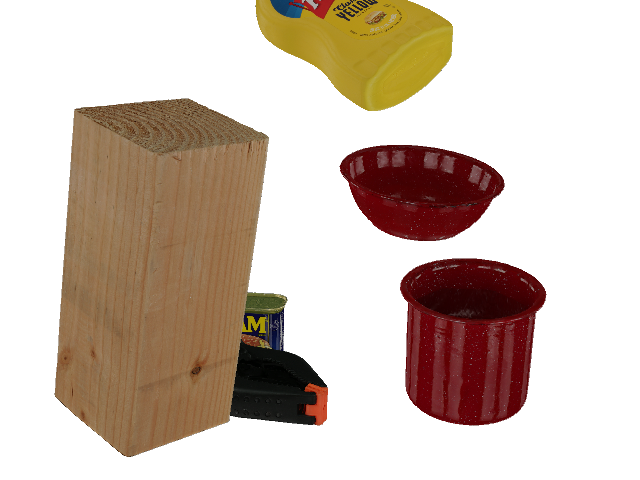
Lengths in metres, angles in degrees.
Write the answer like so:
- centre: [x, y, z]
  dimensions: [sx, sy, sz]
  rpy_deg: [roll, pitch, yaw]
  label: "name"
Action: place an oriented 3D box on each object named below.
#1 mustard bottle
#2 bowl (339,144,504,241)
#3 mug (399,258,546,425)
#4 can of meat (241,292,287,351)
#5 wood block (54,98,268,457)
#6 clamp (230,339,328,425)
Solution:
- centre: [0.006, -0.179, 0.842]
  dimensions: [0.096, 0.058, 0.192]
  rpy_deg: [-37, 57, -23]
  label: "mustard bottle"
- centre: [0.098, -0.042, 1.054]
  dimensions: [0.162, 0.055, 0.162]
  rpy_deg: [4, 24, -2]
  label: "bowl"
- centre: [0.098, 0.062, 0.712]
  dimensions: [0.093, 0.081, 0.117]
  rpy_deg: [2, 24, 3]
  label: "mug"
- centre: [-0.089, 0.105, 1.176]
  dimensions: [0.102, 0.084, 0.057]
  rpy_deg: [3, 14, 5]
  label: "can of meat"
- centre: [-0.106, 0.022, 0.693]
  dimensions: [0.090, 0.206, 0.090]
  rpy_deg: [-13, 31, -43]
  label: "wood block"
- centre: [-0.073, 0.104, 0.888]
  dimensions: [0.210, 0.036, 0.164]
  rpy_deg: [12, 20, 31]
  label: "clamp"
